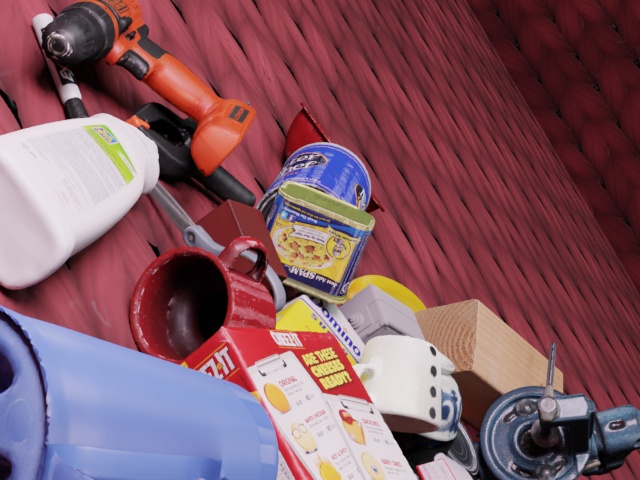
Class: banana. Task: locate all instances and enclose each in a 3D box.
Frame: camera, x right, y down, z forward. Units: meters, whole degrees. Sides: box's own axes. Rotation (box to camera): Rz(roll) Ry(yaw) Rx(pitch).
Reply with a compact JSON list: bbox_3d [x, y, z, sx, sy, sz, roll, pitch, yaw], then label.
[{"bbox_3d":[0.084,0.077,1.240,0.197,0.037,0.070,33,29,-45],"label":"banana"}]

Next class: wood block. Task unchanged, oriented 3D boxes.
[{"bbox_3d":[0.199,0.160,1.262,0.205,0.091,0.090,38,50,-39],"label":"wood block"}]

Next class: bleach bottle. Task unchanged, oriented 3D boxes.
[{"bbox_3d":[-0.180,-0.043,0.814,0.102,0.068,0.250,56,19,-2],"label":"bleach bottle"}]

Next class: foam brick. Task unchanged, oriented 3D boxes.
[{"bbox_3d":[-0.075,0.012,0.974,0.052,0.051,0.078,21,40,-54],"label":"foam brick"}]

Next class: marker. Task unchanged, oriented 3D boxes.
[{"bbox_3d":[-0.224,-0.144,0.924,0.020,0.020,0.121,17,44,-58],"label":"marker"}]

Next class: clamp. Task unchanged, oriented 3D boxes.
[{"bbox_3d":[-0.125,-0.081,1.019,0.120,0.039,0.171,56,25,16],"label":"clamp"}]

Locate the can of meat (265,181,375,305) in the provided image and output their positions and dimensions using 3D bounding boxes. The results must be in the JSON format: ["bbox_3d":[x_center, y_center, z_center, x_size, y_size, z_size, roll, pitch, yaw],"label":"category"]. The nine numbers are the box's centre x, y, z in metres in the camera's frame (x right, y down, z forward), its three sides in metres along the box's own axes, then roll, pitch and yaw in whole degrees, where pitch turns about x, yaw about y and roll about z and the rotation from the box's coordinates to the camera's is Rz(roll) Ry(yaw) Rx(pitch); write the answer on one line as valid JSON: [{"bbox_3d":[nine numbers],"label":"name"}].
[{"bbox_3d":[-0.007,0.001,1.017,0.102,0.084,0.057,22,19,0],"label":"can of meat"}]

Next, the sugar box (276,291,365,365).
[{"bbox_3d":[-0.012,0.106,0.981,0.093,0.048,0.176,54,22,-4],"label":"sugar box"}]

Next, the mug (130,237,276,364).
[{"bbox_3d":[-0.080,0.049,0.830,0.093,0.117,0.081,34,4,30],"label":"mug"}]

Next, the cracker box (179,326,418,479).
[{"bbox_3d":[-0.001,0.171,0.773,0.164,0.072,0.214,13,42,-60],"label":"cracker box"}]

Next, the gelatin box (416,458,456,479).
[{"bbox_3d":[0.113,0.242,0.928,0.089,0.030,0.073,-126,-158,-77],"label":"gelatin box"}]

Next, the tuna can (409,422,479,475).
[{"bbox_3d":[0.133,0.221,1.142,0.086,0.034,0.086,45,24,-26],"label":"tuna can"}]

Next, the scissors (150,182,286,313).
[{"bbox_3d":[-0.107,0.018,0.920,0.202,0.096,0.016,34,28,31],"label":"scissors"}]

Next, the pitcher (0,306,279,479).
[{"bbox_3d":[-0.118,0.123,0.603,0.242,0.145,0.149,26,37,-58],"label":"pitcher"}]

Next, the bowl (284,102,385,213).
[{"bbox_3d":[0.007,-0.082,1.248,0.162,0.055,0.162,53,5,-7],"label":"bowl"}]

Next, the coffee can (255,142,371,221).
[{"bbox_3d":[-0.007,-0.034,1.114,0.103,0.103,0.140,52,22,-11],"label":"coffee can"}]

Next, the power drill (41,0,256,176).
[{"bbox_3d":[-0.148,-0.142,0.943,0.187,0.057,0.184,43,21,-10],"label":"power drill"}]

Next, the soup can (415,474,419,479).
[{"bbox_3d":[0.067,0.257,0.899,0.068,0.069,0.102,30,33,-48],"label":"soup can"}]
